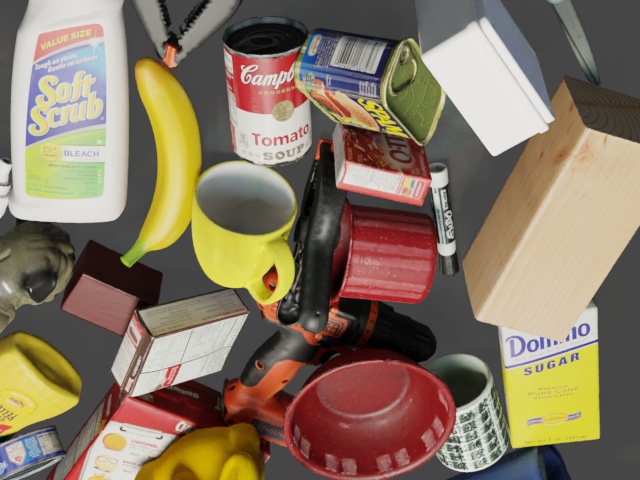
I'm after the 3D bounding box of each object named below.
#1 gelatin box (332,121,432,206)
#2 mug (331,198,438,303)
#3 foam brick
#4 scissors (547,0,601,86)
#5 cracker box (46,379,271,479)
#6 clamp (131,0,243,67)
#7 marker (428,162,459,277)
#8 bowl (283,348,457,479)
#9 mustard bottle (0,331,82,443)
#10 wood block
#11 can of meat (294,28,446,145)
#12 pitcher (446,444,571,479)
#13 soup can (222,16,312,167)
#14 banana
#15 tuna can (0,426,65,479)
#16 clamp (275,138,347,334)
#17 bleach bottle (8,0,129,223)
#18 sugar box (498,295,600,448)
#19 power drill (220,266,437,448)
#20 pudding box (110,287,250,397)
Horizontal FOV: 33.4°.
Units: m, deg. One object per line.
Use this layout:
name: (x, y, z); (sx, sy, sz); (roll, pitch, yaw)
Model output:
gelatin box: (0.050, -0.070, 0.881); (0.073, 0.089, 0.030); (12, 124, -10)
mug: (0.051, 0.017, 0.955); (0.081, 0.093, 0.117); (6, 157, -11)
foam brick: (-0.192, 0.047, 0.988); (0.078, 0.053, 0.051); (27, 122, -19)
scissors: (0.163, -0.198, 0.833); (0.096, 0.016, 0.202); (-10, 126, 9)
cracker box: (-0.174, 0.236, 1.118); (0.164, 0.072, 0.214); (26, 121, -20)
clamp: (-0.084, -0.225, 0.796); (0.164, 0.036, 0.210); (6, 128, -6)
marker: (0.112, -0.016, 0.966); (0.020, 0.020, 0.121); (-9, 126, 5)
bowl: (0.044, 0.154, 1.001); (0.162, 0.055, 0.162); (-3, 127, -4)
mustard bottle: (-0.340, 0.166, 1.071); (0.192, 0.058, 0.096); (-29, 127, 20)
wood block: (0.209, -0.023, 0.919); (0.090, 0.090, 0.206); (15, 124, -12)
can of meat: (0.039, -0.121, 0.827); (0.084, 0.057, 0.102); (16, 170, 29)
pitcher: (0.155, 0.314, 1.140); (0.243, 0.145, 0.149); (-26, 124, 20)
soup can: (-0.041, -0.119, 0.857); (0.068, 0.068, 0.102); (-2, 127, 0)
banana: (-0.129, -0.066, 0.901); (0.037, 0.069, 0.198); (27, 125, 27)
tuna can: (-0.307, 0.224, 1.097); (0.086, 0.086, 0.034); (-28, 79, 18)
clamp: (-0.006, 0.001, 0.924); (0.039, 0.171, 0.120); (16, 166, -18)
bleach bottle: (-0.204, -0.134, 0.848); (0.102, 0.068, 0.251); (2, 124, -5)
sugar box: (0.228, 0.128, 1.058); (0.093, 0.048, 0.176); (-8, 127, 6)
power drill: (-0.002, 0.123, 1.046); (0.184, 0.057, 0.188); (23, 120, -13)
pudding box: (-0.130, 0.095, 0.997); (0.113, 0.039, 0.090); (-14, 143, -41)
